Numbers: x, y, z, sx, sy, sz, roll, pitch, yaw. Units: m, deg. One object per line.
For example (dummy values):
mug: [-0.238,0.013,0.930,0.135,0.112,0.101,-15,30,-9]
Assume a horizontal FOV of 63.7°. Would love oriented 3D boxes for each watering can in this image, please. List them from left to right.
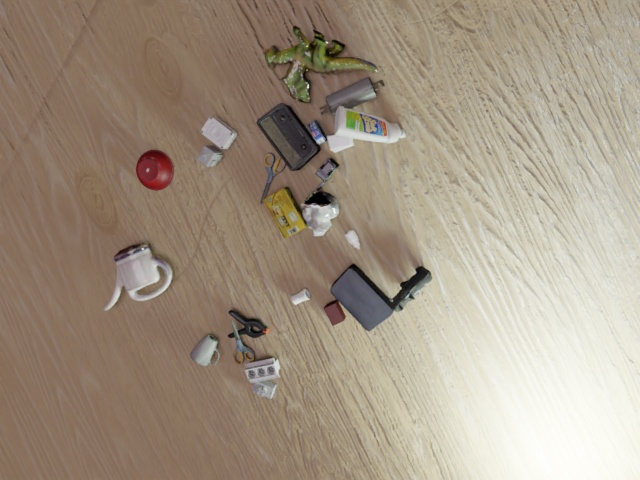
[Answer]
watering can: [-0.757,0.145,2.055,0.346,0.104,0.224,-21,92,12]

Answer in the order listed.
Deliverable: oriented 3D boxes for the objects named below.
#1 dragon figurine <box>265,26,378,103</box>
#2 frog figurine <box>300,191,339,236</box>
dragon figurine: [-0.023,-0.601,1.823,0.412,0.124,0.238,33,115,10]
frog figurine: [0.006,-0.095,1.887,0.137,0.126,0.156,-13,132,5]
